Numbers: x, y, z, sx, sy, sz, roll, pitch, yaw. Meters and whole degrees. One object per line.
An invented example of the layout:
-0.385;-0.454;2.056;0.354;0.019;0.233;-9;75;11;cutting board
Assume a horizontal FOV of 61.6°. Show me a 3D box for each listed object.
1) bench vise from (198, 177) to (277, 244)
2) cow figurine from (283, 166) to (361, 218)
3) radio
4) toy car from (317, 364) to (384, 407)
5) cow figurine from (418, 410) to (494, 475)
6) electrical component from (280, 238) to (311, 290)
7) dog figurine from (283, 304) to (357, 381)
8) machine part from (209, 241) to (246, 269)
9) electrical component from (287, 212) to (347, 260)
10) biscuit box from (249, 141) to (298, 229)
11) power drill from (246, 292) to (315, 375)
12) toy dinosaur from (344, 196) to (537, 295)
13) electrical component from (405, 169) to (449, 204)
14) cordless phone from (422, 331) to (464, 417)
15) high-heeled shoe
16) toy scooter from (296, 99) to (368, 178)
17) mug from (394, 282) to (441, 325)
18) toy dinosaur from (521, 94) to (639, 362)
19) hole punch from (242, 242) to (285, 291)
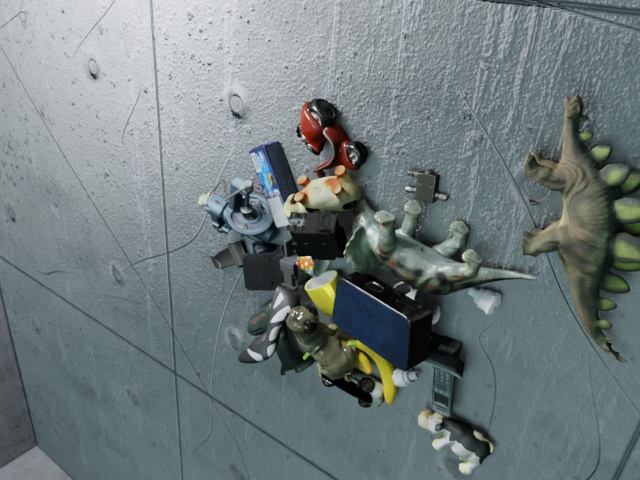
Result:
-0.203;-0.088;1.339;0.224;0.129;0.240;37;153;10;bench vise
0.001;-0.087;1.202;0.195;0.085;0.127;-12;144;32;cow figurine
0.128;0.164;1.149;0.230;0.073;0.131;28;125;42;radio
0.076;0.363;1.386;0.202;0.056;0.073;22;129;31;toy car
0.307;0.442;1.227;0.167;0.068;0.098;40;124;13;cow figurine
-0.060;0.056;1.343;0.048;0.075;0.119;17;117;34;electrical component
0.003;0.248;1.271;0.173;0.121;0.190;37;174;32;dog figurine
-0.253;0.050;1.518;0.139;0.039;0.084;-17;104;40;machine part
-0.002;-0.004;1.202;0.115;0.058;0.134;2;146;19;electrical component
-0.101;-0.133;1.295;0.059;0.063;0.202;-11;102;42;biscuit box
-0.095;0.258;1.458;0.232;0.086;0.207;-26;97;42;power drill
0.209;0.042;1.099;0.405;0.131;0.192;32;139;18;toy dinosaur
0.216;-0.109;1.080;0.094;0.021;0.063;20;120;31;electrical component
0.246;0.302;1.205;0.147;0.089;0.184;16;123;32;cordless phone
-0.147;0.220;1.379;0.249;0.086;0.145;-30;101;19;high-heeled shoe
0.009;-0.206;1.169;0.184;0.075;0.135;50;132;3;toy scooter
0.192;0.146;1.179;0.107;0.081;0.109;-30;91;49;mug
0.443;-0.007;0.894;0.199;0.105;0.470;4;117;34;toy dinosaur
-0.136;0.068;1.412;0.116;0.092;0.142;2;111;6;hole punch
